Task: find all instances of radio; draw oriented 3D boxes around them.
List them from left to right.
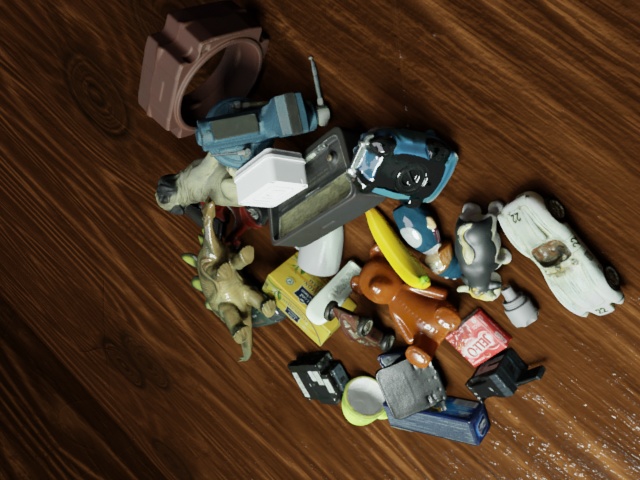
[{"bbox_3d":[0.000,-0.084,0.900,0.230,0.073,0.131,-29,64,44],"label":"radio"}]

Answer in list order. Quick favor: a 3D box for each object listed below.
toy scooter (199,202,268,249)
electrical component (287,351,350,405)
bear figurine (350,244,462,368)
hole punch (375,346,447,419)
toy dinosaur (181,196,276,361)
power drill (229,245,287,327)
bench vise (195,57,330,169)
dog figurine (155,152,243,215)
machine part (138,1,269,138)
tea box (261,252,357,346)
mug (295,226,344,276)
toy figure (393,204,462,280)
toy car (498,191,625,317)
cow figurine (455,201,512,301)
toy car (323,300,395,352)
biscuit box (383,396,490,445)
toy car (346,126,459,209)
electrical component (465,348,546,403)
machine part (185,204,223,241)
[{"bbox_3d":[-0.194,-0.058,1.134,0.184,0.075,0.135,35,127,16],"label":"toy scooter"},{"bbox_3d":[0.004,0.317,1.236,0.134,0.058,0.114,-13,110,46],"label":"electrical component"},{"bbox_3d":[0.138,0.102,0.919,0.196,0.132,0.120,39,108,10],"label":"bear figurine"},{"bbox_3d":[0.173,0.264,1.031,0.116,0.092,0.142,-22,93,7],"label":"hole punch"},{"bbox_3d":[-0.185,0.115,1.111,0.199,0.105,0.470,30,138,45],"label":"toy dinosaur"},{"bbox_3d":[-0.156,0.104,1.225,0.207,0.086,0.232,47,142,-6],"label":"power drill"},{"bbox_3d":[-0.103,-0.192,0.917,0.128,0.224,0.241,66,167,-8],"label":"bench vise"},{"bbox_3d":[-0.213,-0.089,1.042,0.190,0.121,0.172,-42,69,17],"label":"dog figurine"},{"bbox_3d":[-0.188,-0.276,0.884,0.087,0.201,0.201,43,138,11],"label":"machine part"},{"bbox_3d":[-0.023,0.117,1.091,0.170,0.098,0.068,41,139,10],"label":"tea box"},{"bbox_3d":[-0.002,-0.003,1.009,0.110,0.081,0.107,33,123,33],"label":"mug"},{"bbox_3d":[0.176,0.005,0.866,0.154,0.058,0.064,54,177,-5],"label":"toy figure"},{"bbox_3d":[0.329,0.022,0.736,0.201,0.056,0.073,51,139,2],"label":"toy car"},{"bbox_3d":[0.238,0.033,0.796,0.068,0.098,0.167,4,120,33],"label":"cow figurine"},{"bbox_3d":[0.073,0.166,1.000,0.089,0.053,0.202,24,171,30],"label":"toy car"},{"bbox_3d":[0.225,0.342,1.052,0.203,0.059,0.062,-2,115,44],"label":"biscuit box"},{"bbox_3d":[0.110,-0.119,0.792,0.103,0.161,0.109,-110,34,-49],"label":"toy car"},{"bbox_3d":[0.305,0.220,0.883,0.048,0.075,0.119,49,143,3],"label":"electrical component"},{"bbox_3d":[-0.276,-0.053,1.246,0.139,0.039,0.084,34,141,17],"label":"machine part"}]
